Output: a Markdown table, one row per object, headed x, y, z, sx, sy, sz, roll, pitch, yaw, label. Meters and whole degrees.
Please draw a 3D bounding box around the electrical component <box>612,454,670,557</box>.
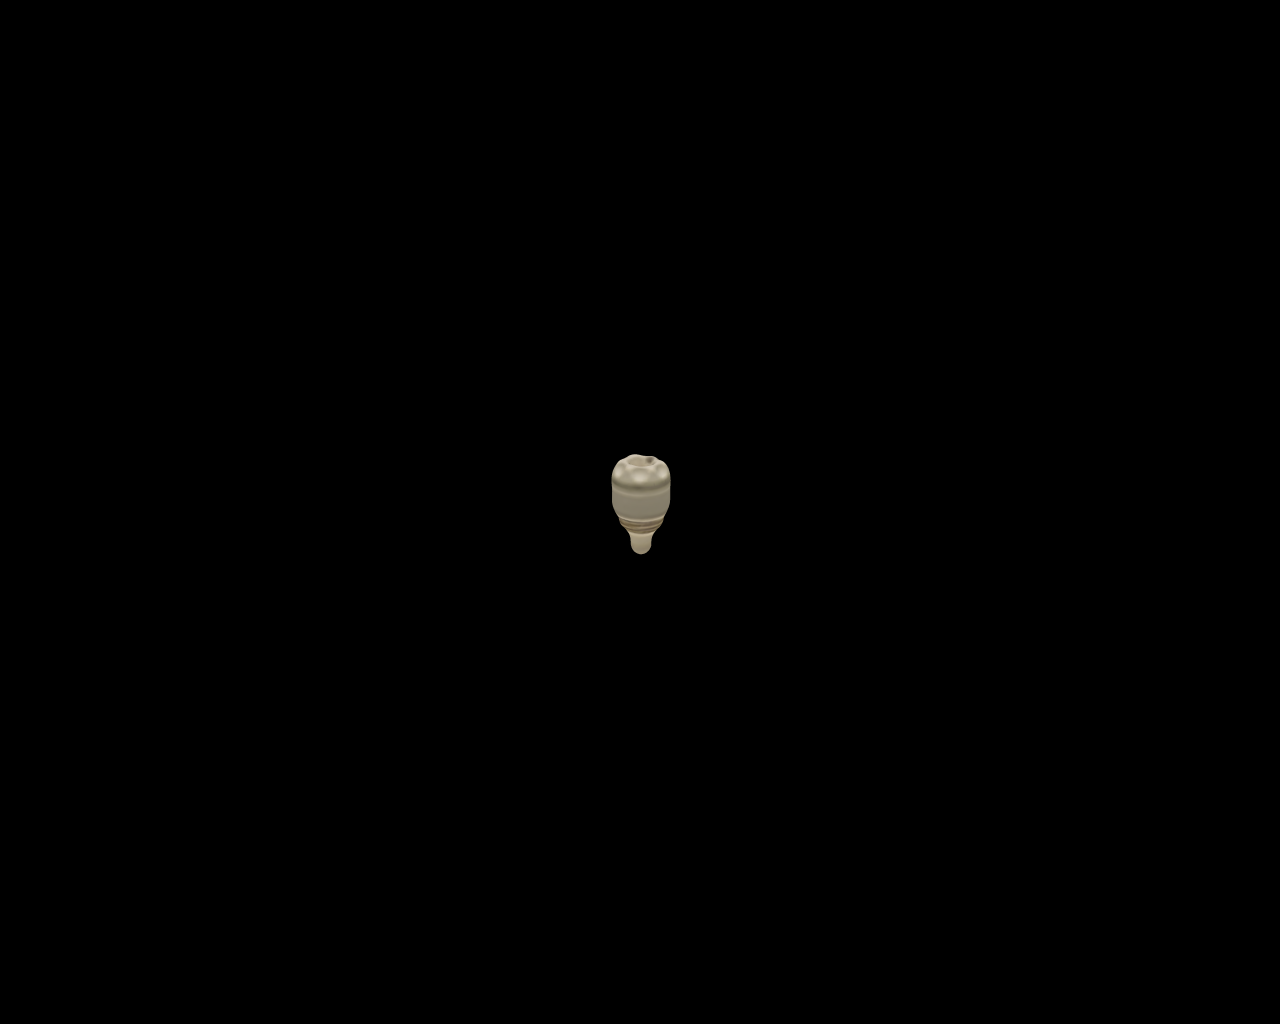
| x | y | z | sx | sy | sz | roll | pitch | yaw | label |
| --- | --- | --- | --- | --- | --- | --- | --- | --- | --- |
| 0.001 | -0.003 | 0.650 | 0.035 | 0.061 | 0.035 | 0 | 22 | 0 | electrical component |
